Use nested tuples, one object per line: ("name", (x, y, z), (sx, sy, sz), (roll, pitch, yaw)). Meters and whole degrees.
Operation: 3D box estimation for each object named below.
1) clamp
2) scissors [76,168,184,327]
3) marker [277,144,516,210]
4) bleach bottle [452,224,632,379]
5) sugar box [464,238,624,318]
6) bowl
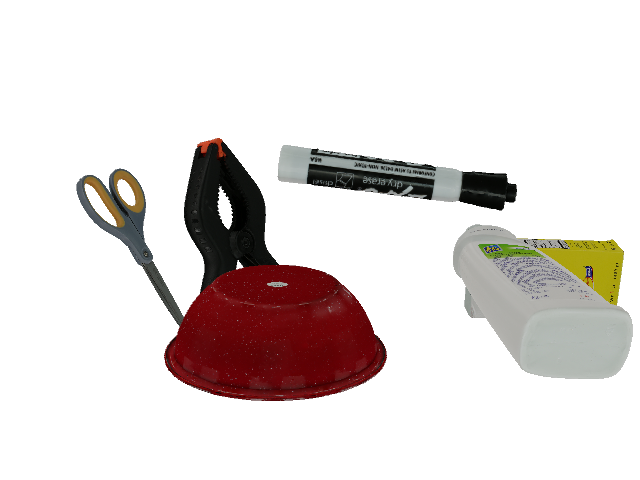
("clamp", (-0.075, 0.007, 1.020), (0.036, 0.210, 0.164), (-8, 1, 41))
("scissors", (-0.194, 0.001, 1.194), (0.016, 0.201, 0.096), (-27, 20, 35))
("marker", (0.039, -0.032, 0.543), (0.121, 0.020, 0.020), (8, 0, 3))
("bleach bottle", (0.191, 0.042, 0.997), (0.102, 0.068, 0.251), (3, 21, -11))
("sugar box", (0.264, 0.046, 1.268), (0.176, 0.093, 0.048), (0, 19, -4))
("bowl", (-0.032, 0.057, 0.766), (0.162, 0.055, 0.162), (1, 17, 0))
